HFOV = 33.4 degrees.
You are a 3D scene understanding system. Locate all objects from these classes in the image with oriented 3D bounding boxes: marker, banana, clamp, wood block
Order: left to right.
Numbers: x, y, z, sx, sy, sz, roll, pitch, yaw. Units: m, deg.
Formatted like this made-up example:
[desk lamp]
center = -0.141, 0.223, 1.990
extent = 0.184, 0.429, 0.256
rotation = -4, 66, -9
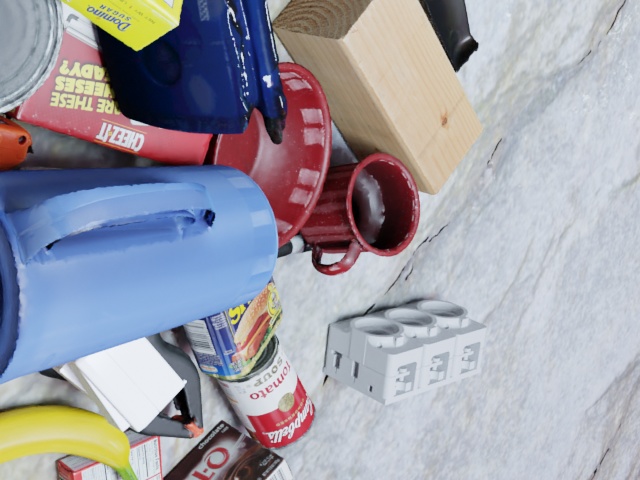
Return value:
[banana]
center = -0.226, 0.164, 0.831
extent = 0.197, 0.037, 0.069
rotation = 6, 73, -36
[clamp]
center = -0.158, 0.112, 0.884
extent = 0.120, 0.039, 0.171
rotation = -36, 117, -20
[marker]
center = -0.007, 0.001, 1.011
extent = 0.120, 0.020, 0.020
rotation = -12, 114, -42
[wood block]
center = 0.057, -0.145, 0.964
extent = 0.090, 0.090, 0.206
rotation = -53, 135, -17

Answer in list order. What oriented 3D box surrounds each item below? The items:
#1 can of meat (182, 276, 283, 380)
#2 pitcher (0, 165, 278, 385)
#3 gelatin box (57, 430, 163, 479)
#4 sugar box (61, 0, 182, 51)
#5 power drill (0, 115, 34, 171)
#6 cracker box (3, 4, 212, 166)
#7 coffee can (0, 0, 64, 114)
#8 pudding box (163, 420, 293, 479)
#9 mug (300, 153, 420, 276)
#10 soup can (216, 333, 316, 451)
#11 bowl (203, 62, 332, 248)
[can of meat]
center = -0.077, 0.058, 0.922
extent = 0.102, 0.058, 0.084
rotation = -56, 143, -42
[pitcher]
center = -0.136, 0.007, 0.709
extent = 0.242, 0.149, 0.145
rotation = -12, 119, -49
[gelatin box]
center = -0.178, 0.209, 0.918
extent = 0.089, 0.030, 0.073
rotation = -20, 119, -39
[sugar box]
center = -0.119, -0.210, 0.636
extent = 0.093, 0.048, 0.176
rotation = 32, 47, -38
[power drill]
center = -0.279, -0.002, 0.707
extent = 0.184, 0.057, 0.188
rotation = 7, 106, -46
[cracker box]
center = -0.133, -0.174, 0.775
extent = 0.163, 0.072, 0.214
rotation = 15, 97, -45
[coffee can]
center = -0.234, -0.137, 0.637
extent = 0.102, 0.141, 0.103
rotation = -19, 118, -39
[pudding box]
center = -0.093, 0.228, 0.967
extent = 0.113, 0.090, 0.039
rotation = -42, 134, -26
[mug]
center = 0.027, -0.019, 0.972
extent = 0.093, 0.082, 0.117
rotation = 37, 63, -34
[soup can]
center = -0.052, 0.137, 0.987
extent = 0.068, 0.069, 0.102
rotation = -44, 131, -24
[bowl]
center = -0.057, -0.072, 0.892
extent = 0.161, 0.055, 0.162
rotation = -30, 127, -48
